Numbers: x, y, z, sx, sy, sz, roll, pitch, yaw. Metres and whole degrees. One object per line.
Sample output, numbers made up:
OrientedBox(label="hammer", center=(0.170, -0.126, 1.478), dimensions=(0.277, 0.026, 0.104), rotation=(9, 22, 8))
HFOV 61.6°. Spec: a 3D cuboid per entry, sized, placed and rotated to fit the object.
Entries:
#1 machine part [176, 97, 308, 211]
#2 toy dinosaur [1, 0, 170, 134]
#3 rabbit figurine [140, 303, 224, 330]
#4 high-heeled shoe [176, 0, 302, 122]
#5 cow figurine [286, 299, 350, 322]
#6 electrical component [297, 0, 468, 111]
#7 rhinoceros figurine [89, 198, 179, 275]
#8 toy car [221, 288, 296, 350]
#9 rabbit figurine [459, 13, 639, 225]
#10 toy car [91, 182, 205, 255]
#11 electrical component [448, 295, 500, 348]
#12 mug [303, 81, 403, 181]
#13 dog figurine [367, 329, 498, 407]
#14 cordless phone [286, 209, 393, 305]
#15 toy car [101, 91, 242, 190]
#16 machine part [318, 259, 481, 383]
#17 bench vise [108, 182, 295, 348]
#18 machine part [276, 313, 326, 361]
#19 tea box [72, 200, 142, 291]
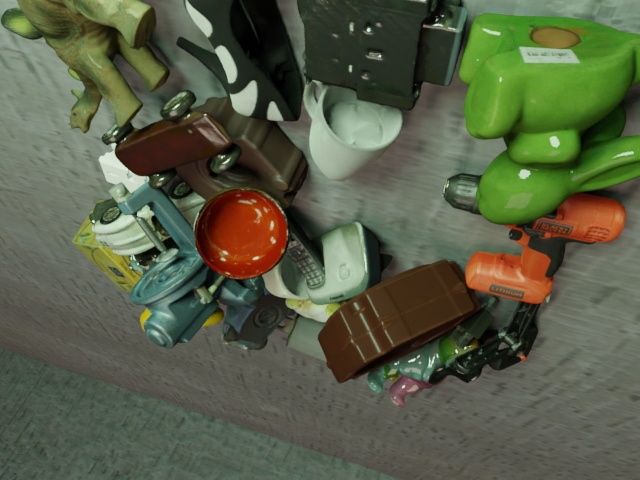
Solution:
OrientedBox(label="machine part", center=(-0.108, -0.097, 0.675), dimensions=(0.179, 0.056, 0.179), rotation=(17, 150, 10))
OrientedBox(label="toy dinosaur", center=(-0.213, -0.243, 0.450), dimensions=(0.198, 0.105, 0.471), rotation=(30, 145, -9))
OrientedBox(label="rabbit figurine", center=(-0.253, 0.104, 0.987), dimensions=(0.162, 0.173, 0.121), rotation=(21, 147, 8))
OrientedBox(label="high-heeled shoe", center=(-0.039, -0.186, 0.461), dimensions=(0.145, 0.086, 0.249), rotation=(27, 155, -18))
OrientedBox(label="cow figurine", center=(0.034, 0.116, 0.931), dimensions=(0.168, 0.068, 0.098), rotation=(8, 155, 27))
OrientedBox(label="electrical component", center=(0.051, -0.173, 0.446), dimensions=(0.134, 0.058, 0.114), rotation=(14, 152, 12))
OrientedBox(label="rhinoceros figurine", center=(-0.289, -0.001, 0.896), dimensions=(0.190, 0.112, 0.073), rotation=(43, 143, -20))
OrientedBox(label="toy car", center=(-0.120, 0.121, 0.993), dimensions=(0.109, 0.161, 0.103), rotation=(24, -161, -36))
OrientedBox(label="rabbit figurine", center=(0.186, -0.089, 0.447), dimensions=(0.159, 0.121, 0.170), rotation=(-3, 134, -1))
OrientedBox(label="toy car", center=(-0.241, -0.029, 0.805), dimensions=(0.202, 0.056, 0.073), rotation=(-19, 139, 5))
OrientedBox(label="electrical component", center=(0.234, 0.120, 0.815), dimensions=(0.021, 0.094, 0.063), rotation=(35, -175, -9))
OrientedBox(label="mug", center=(0.020, -0.112, 0.553), dimensions=(0.109, 0.081, 0.107), rotation=(44, 157, 7))
OrientedBox(label="dog figurine", center=(0.186, 0.179, 0.919), dimensions=(0.219, 0.192, 0.108), rotation=(-35, 124, 15))
OrientedBox(label="cordless phone", center=(-0.001, -0.002, 0.759), dimensions=(0.184, 0.089, 0.147), rotation=(50, 143, -13))
OrientedBox(label="toy car", center=(-0.163, -0.108, 0.592), dimensions=(0.202, 0.053, 0.089), rotation=(-7, 133, 45))
OrientedBox(label="machine part", center=(0.106, 0.115, 0.761), dimensions=(0.201, 0.087, 0.201), rotation=(-20, 162, -21))
OrientedBox(label="bench vise", center=(-0.178, 0.012, 0.714), dimensions=(0.129, 0.223, 0.240), rotation=(2, 131, 52))
OrientedBox(label="machine part", center=(0.022, 0.209, 1.087), dimensions=(0.243, 0.079, 0.079), rotation=(22, 151, -3))
OrientedBox(label="tea box", center=(-0.358, 0.017, 0.983), dimensions=(0.068, 0.098, 0.169), rotation=(9, 150, 22))
